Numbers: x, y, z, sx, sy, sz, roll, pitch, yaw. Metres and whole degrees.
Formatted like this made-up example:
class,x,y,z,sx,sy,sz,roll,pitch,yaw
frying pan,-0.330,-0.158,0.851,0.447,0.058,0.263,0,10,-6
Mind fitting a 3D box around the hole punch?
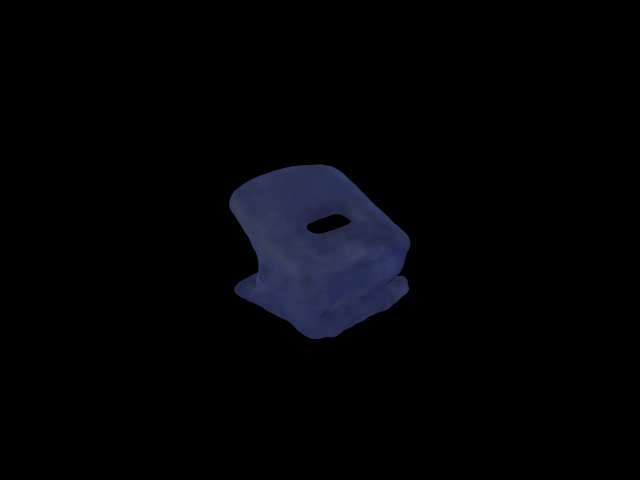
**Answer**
class,x,y,z,sx,sy,sz,roll,pitch,yaw
hole punch,0.004,0.001,0.400,0.109,0.091,0.100,-21,31,-40
